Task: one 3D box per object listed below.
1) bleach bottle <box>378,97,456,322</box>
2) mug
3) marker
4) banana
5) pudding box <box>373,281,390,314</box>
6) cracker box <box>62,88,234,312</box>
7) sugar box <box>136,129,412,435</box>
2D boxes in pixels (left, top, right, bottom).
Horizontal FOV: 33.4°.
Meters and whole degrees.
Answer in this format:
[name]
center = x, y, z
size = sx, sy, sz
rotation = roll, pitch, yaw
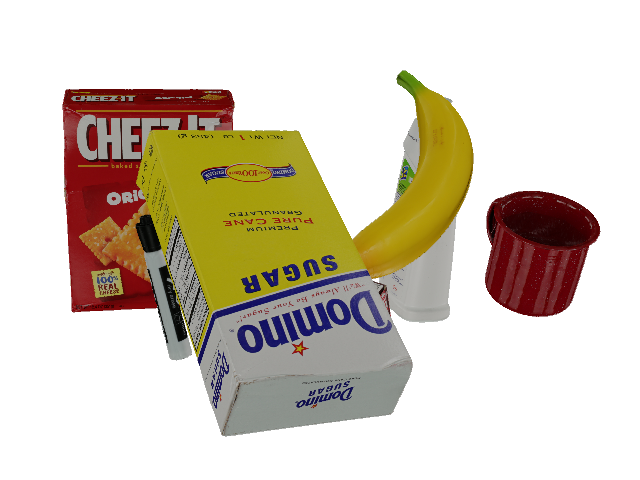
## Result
[bleach bottle]
center = 0.123, -0.039, 1.234
size = 0.068, 0.251, 0.103
rotation = -1, 22, -22
[mug]
center = 0.187, 0.008, 0.962
size = 0.093, 0.081, 0.117
rotation = -15, 40, -29
[marker]
center = -0.126, 0.037, 0.855
size = 0.020, 0.121, 0.020
rotation = -11, 16, 3
[banana]
center = 0.065, -0.038, 0.717
size = 0.069, 0.197, 0.037
rotation = 13, -42, 7
[pudding box]
center = 0.017, 0.073, 1.073
size = 0.114, 0.090, 0.039
rotation = 15, 43, 30
[cracker box]
center = -0.169, -0.039, 1.060
size = 0.164, 0.214, 0.072
rotation = -1, 21, -10
[sugar box]
center = -0.028, 0.013, 0.550
size = 0.093, 0.048, 0.176
rotation = -4, 44, -25
